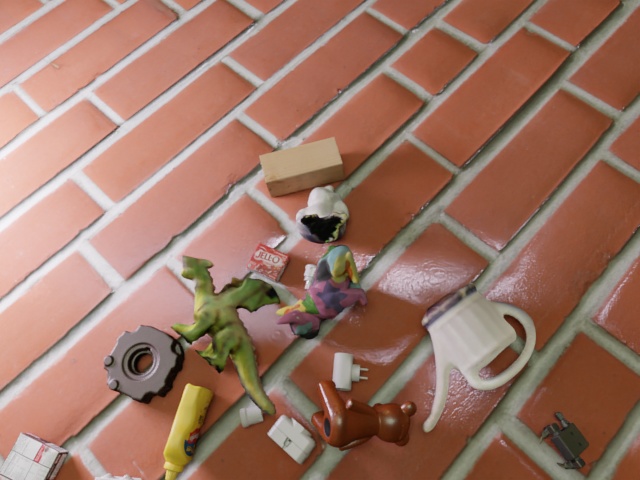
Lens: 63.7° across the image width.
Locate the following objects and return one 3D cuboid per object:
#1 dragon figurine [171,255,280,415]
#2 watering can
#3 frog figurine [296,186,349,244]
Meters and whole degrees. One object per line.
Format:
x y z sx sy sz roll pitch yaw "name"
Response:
-0.195 0.189 1.216 0.412 0.120 0.246 38 65 10 "dragon figurine"
0.312 0.241 1.146 0.350 0.102 0.227 -33 67 -12 "watering can"
0.004 -0.067 1.330 0.137 0.120 0.163 -19 30 4 "frog figurine"
